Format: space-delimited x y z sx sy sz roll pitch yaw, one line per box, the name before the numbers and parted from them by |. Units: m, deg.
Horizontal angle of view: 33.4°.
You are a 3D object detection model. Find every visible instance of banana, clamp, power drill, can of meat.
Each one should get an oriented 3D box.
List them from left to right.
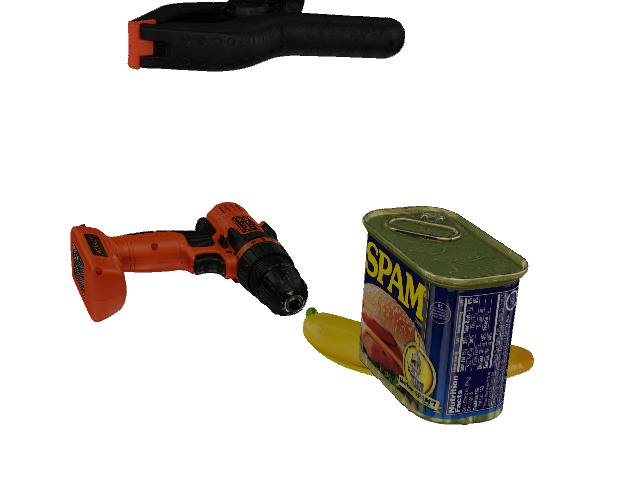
power drill | -0.121 0.025 0.961 0.187 0.057 0.185 -6 26 -24
clamp | -0.046 -0.135 0.670 0.171 0.039 0.120 -8 22 -28
banana | 0.063 0.082 0.832 0.198 0.037 0.069 12 31 24
can of meat | 0.060 0.038 0.563 0.057 0.084 0.102 -6 23 -22
